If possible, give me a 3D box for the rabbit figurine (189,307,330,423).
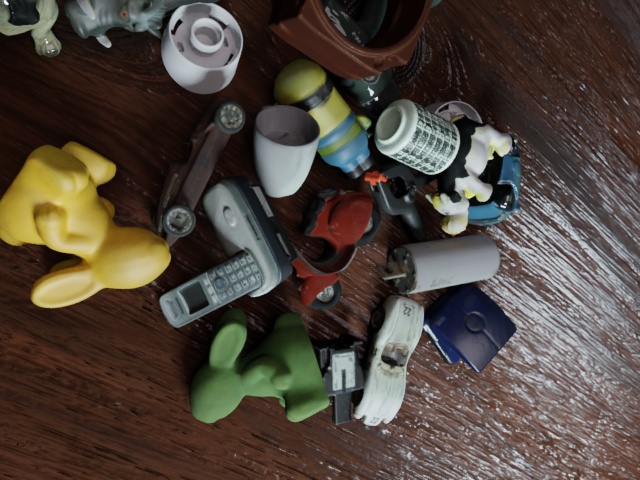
[{"bbox_3d":[-0.090,0.170,0.693,0.170,0.121,0.159,-17,98,-10],"label":"rabbit figurine"}]

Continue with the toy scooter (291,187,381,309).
[{"bbox_3d":[-0.002,-0.002,0.749,0.135,0.075,0.184,30,84,-24],"label":"toy scooter"}]

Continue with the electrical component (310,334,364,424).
[{"bbox_3d":[0.025,0.202,0.788,0.075,0.048,0.119,-7,97,-27],"label":"electrical component"}]

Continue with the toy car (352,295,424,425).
[{"bbox_3d":[0.104,0.184,0.823,0.073,0.056,0.201,19,84,-27],"label":"toy car"}]

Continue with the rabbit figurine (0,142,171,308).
[{"bbox_3d":[-0.252,-0.001,0.582,0.173,0.122,0.162,35,90,-15],"label":"rabbit figurine"}]

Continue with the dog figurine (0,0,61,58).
[{"bbox_3d":[-0.300,-0.272,0.510,0.121,0.191,0.172,-13,98,-26],"label":"dog figurine"}]

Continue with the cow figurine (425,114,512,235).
[{"bbox_3d":[0.205,-0.096,0.796,0.098,0.068,0.167,26,85,-17],"label":"cow figurine"}]

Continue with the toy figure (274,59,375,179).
[{"bbox_3d":[0.011,-0.165,0.734,0.180,0.089,0.082,50,64,-19],"label":"toy figure"}]

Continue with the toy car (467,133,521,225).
[{"bbox_3d":[0.277,-0.089,0.879,0.102,0.109,0.161,35,64,-48],"label":"toy car"}]

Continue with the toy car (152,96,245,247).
[{"bbox_3d":[-0.154,-0.085,0.655,0.053,0.089,0.202,30,81,-27],"label":"toy car"}]

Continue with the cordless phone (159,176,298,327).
[{"bbox_3d":[-0.134,0.018,0.672,0.184,0.089,0.146,-27,89,12],"label":"cordless phone"}]

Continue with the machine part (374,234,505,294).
[{"bbox_3d":[0.197,0.036,0.849,0.243,0.079,0.079,-7,97,-28],"label":"machine part"}]

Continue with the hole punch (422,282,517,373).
[{"bbox_3d":[0.241,0.140,0.876,0.142,0.092,0.115,-42,107,-15],"label":"hole punch"}]

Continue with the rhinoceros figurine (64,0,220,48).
[{"bbox_3d":[-0.192,-0.282,0.610,0.190,0.073,0.112,-23,80,-13],"label":"rhinoceros figurine"}]

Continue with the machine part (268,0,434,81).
[{"bbox_3d":[0.042,-0.314,0.646,0.201,0.087,0.201,23,88,-36],"label":"machine part"}]

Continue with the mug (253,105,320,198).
[{"bbox_3d":[-0.056,-0.115,0.702,0.081,0.110,0.107,-21,146,-30],"label":"mug"}]

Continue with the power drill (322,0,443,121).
[{"bbox_3d":[0.096,-0.292,0.783,0.232,0.086,0.207,37,84,-26],"label":"power drill"}]
